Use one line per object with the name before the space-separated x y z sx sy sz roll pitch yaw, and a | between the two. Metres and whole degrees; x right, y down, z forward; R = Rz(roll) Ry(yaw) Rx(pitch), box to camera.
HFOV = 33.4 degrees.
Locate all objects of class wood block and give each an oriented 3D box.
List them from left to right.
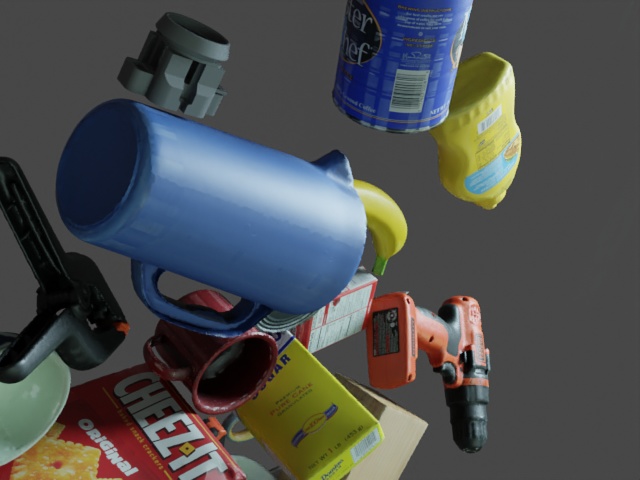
wood block | 0.020 0.268 1.206 0.090 0.090 0.206 30 89 -46

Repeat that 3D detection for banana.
banana | 0.040 -0.022 1.041 0.069 0.037 0.197 -61 144 -6

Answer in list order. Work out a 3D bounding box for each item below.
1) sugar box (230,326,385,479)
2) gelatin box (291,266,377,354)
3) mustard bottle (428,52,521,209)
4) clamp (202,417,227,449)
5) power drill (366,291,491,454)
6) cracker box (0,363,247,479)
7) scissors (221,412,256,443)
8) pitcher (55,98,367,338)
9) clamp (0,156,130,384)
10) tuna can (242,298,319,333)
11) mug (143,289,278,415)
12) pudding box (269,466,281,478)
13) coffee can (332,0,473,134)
sugar box | -0.029 0.156 1.023 0.093 0.176 0.048 -37 144 -16
gelatin box | 0.013 0.074 1.116 0.089 0.030 0.073 -20 137 -33
mustard bottle | 0.161 -0.094 1.086 0.096 0.058 0.191 -42 144 -15
clamp | -0.163 0.256 1.099 0.120 0.039 0.171 20 101 -49
power drill | 0.127 0.142 1.200 0.057 0.184 0.187 -17 157 34
cracker box | -0.195 0.203 0.908 0.213 0.164 0.072 -17 136 -35
scissors | -0.045 0.207 1.193 0.096 0.016 0.201 -42 144 -6
pitcher | -0.089 -0.016 0.847 0.145 0.149 0.242 -16 158 36
clamp | -0.199 0.036 0.814 0.036 0.164 0.210 -11 166 9
tuna can | -0.032 0.048 1.030 0.086 0.034 0.086 -22 143 -18
mug | -0.108 0.101 0.971 0.117 0.082 0.093 -10 130 -40
pudding box | -0.045 0.309 1.270 0.113 0.039 0.090 -20 133 -37
coffee can | 0.069 -0.174 0.879 0.102 0.103 0.140 -21 136 -32
